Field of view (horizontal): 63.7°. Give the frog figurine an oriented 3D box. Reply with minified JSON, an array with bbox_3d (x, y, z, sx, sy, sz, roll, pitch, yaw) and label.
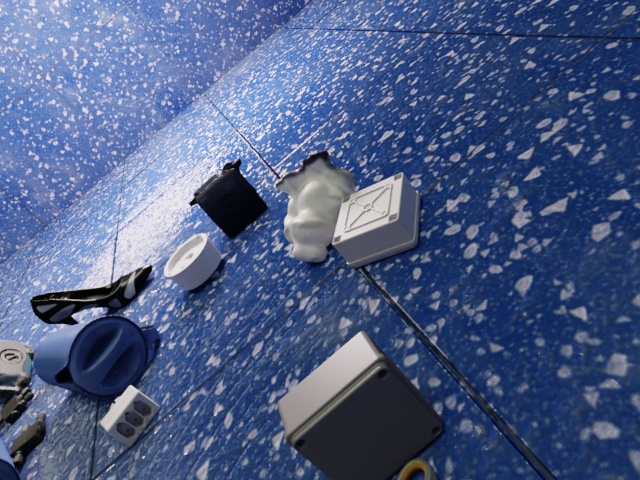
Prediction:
[{"bbox_3d":[0.003,-0.042,0.829,0.136,0.121,0.162,-20,69,18],"label":"frog figurine"}]
